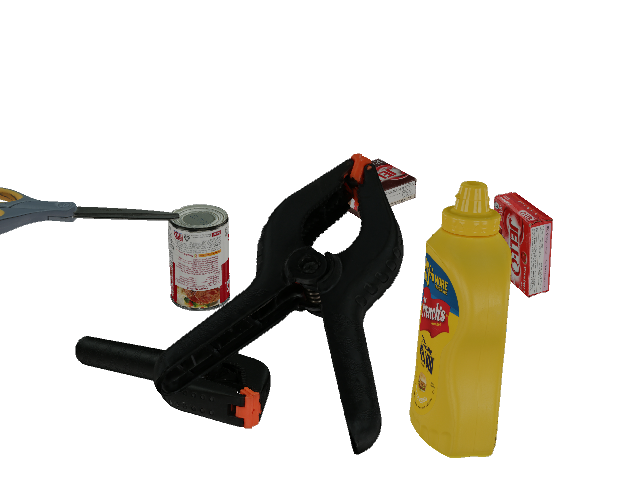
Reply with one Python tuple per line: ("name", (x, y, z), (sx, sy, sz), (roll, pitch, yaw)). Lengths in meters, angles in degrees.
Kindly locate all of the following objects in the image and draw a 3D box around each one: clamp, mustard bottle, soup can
("clamp", (-0.097, 0.109, 0.924), (0.164, 0.036, 0.210), (-9, 17, -35))
("mustard bottle", (0.102, 0.052, 0.768), (0.058, 0.192, 0.096), (0, 17, -10))
("clamp", (0.004, 0.030, 0.559), (0.120, 0.171, 0.039), (24, -26, 17))
("soup can", (-0.136, 0.018, 1.196), (0.068, 0.102, 0.068), (1, 25, -1))

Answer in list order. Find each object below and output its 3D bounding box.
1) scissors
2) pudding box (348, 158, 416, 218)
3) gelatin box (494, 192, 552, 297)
("scissors", (-0.228, -0.018, 0.888), (0.202, 0.016, 0.096), (9, 25, 9))
("pudding box", (0.074, -0.080, 1.606), (0.113, 0.039, 0.090), (-22, 35, -30))
("gelatin box", (0.211, 0.003, 1.124), (0.030, 0.089, 0.073), (-14, 30, -16))
